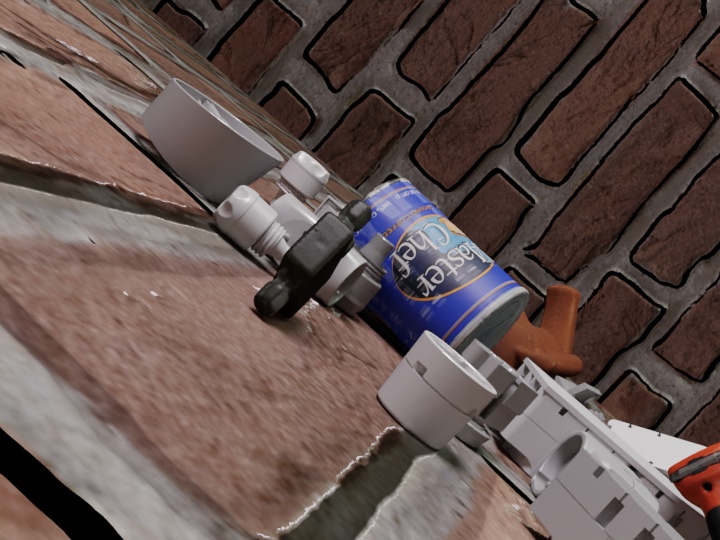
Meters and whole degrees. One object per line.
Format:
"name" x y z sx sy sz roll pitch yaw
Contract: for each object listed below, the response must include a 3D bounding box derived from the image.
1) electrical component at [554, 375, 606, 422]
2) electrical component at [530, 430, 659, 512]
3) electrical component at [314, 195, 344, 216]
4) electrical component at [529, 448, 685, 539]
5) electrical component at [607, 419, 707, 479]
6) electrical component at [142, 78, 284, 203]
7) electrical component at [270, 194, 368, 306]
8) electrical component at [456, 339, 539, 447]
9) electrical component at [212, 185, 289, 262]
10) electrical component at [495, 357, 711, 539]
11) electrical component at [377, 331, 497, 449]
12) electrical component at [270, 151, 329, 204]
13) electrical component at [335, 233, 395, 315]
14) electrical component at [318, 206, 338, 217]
"electrical component" 0.182 0.137 0.973 0.063 0.079 0.121 65 13 16
"electrical component" 0.160 0.152 0.749 0.059 0.053 0.095 41 5 -4
"electrical component" -0.016 -0.035 1.108 0.081 0.042 0.064 40 7 -4
"electrical component" 0.143 0.154 0.604 0.050 0.055 0.089 37 7 -38
"electrical component" 0.254 0.179 0.947 0.089 0.055 0.050 15 32 18
"electrical component" -0.112 -0.100 0.803 0.099 0.064 0.099 48 13 -15
"electrical component" -0.040 -0.016 0.764 0.077 0.043 0.079 42 5 10
"electrical component" 0.081 0.086 0.726 0.066 0.055 0.048 38 6 -31
"electrical component" -0.066 -0.025 0.712 0.061 0.035 0.035 43 5 -10
"electrical component" 0.190 0.161 0.853 0.186 0.060 0.105 41 5 -4
"electrical component" 0.044 0.071 0.626 0.055 0.047 0.055 41 5 -4
"electrical component" -0.063 -0.083 1.059 0.043 0.062 0.043 40 5 -4
"electrical component" 0.000 0.000 0.819 0.043 0.062 0.043 41 5 -5
"electrical component" -0.030 -0.027 0.919 0.040 0.046 0.040 41 5 -4
